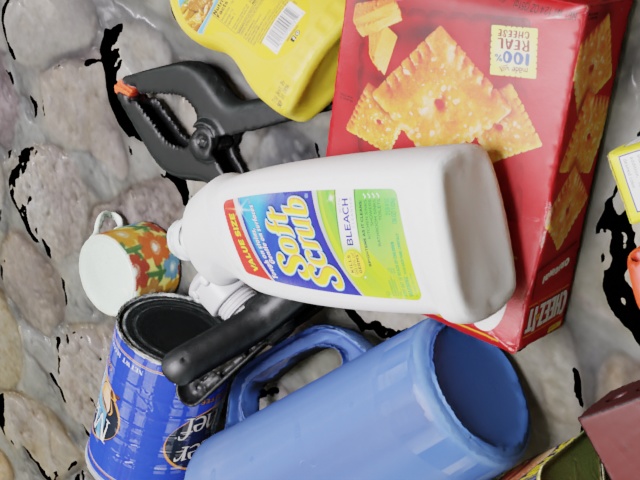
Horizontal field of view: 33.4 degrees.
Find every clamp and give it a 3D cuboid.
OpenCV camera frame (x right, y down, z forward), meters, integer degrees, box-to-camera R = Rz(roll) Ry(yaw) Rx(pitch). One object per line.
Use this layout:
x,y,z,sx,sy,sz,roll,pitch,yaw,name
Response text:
-0.041,0.057,0.748,0.171,0.120,0.039,-40,84,-3,clamp
-0.077,-0.067,0.818,0.210,0.036,0.165,26,115,29,clamp

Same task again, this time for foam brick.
0.204,0.108,0.628,0.078,0.052,0.051,-32,82,40,foam brick

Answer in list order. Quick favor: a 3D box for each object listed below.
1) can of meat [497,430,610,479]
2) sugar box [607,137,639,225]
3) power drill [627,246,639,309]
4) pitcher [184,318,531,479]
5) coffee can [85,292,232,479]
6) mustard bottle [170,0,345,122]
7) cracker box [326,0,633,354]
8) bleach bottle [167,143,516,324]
0.142,0.165,0.663,0.084,0.101,0.057,-41,77,41,can of meat
0.243,-0.056,0.523,0.177,0.093,0.048,-15,94,41,sugar box
0.242,0.003,0.494,0.188,0.184,0.057,-17,95,50,power drill
0.021,0.141,0.747,0.149,0.144,0.243,47,126,-8,pitcher
-0.129,0.129,0.873,0.103,0.102,0.140,34,121,28,coffee can
-0.051,-0.172,0.747,0.192,0.058,0.096,42,104,27,mustard bottle
0.085,-0.059,0.665,0.164,0.071,0.214,23,116,34,cracker box
-0.004,0.001,0.671,0.251,0.067,0.102,-4,102,43,bleach bottle
